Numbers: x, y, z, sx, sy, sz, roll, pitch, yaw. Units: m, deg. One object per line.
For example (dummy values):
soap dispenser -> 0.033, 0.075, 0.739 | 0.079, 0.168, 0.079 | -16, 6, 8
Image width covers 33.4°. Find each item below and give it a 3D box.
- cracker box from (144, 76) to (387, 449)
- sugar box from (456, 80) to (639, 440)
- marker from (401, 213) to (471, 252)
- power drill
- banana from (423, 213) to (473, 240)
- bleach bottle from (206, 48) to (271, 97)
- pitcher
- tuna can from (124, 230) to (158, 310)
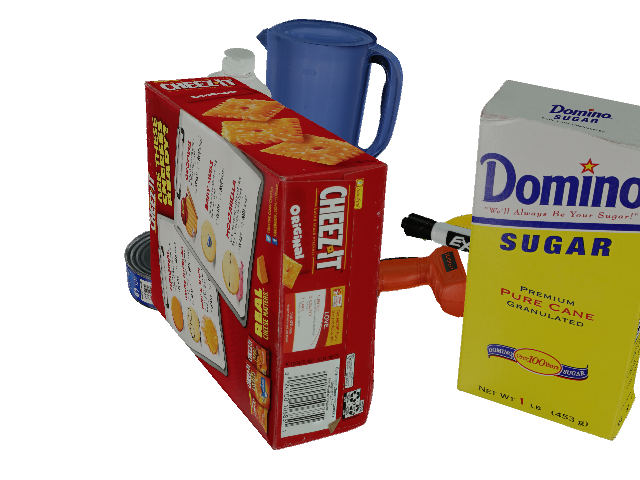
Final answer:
cracker box -> -0.042, 0.001, 0.660 | 0.072, 0.164, 0.214 | -9, 24, -25
sugar box -> 0.124, 0.013, 0.547 | 0.093, 0.176, 0.048 | 15, 38, 24
marker -> 0.117, 0.001, 0.824 | 0.121, 0.020, 0.020 | 17, 8, 28
power drill -> 0.073, 0.057, 1.229 | 0.187, 0.057, 0.184 | -2, 28, -1
banana -> 0.191, 0.009, 1.029 | 0.198, 0.037, 0.069 | 19, 48, 44
bleach bottle -> -0.081, -0.066, 1.065 | 0.103, 0.251, 0.068 | 18, 31, 21
pitcher -> 0.001, -0.142, 1.312 | 0.144, 0.243, 0.149 | -5, 26, -23
tuna can -> -0.117, 0.023, 0.879 | 0.086, 0.034, 0.086 | 0, 31, 0
